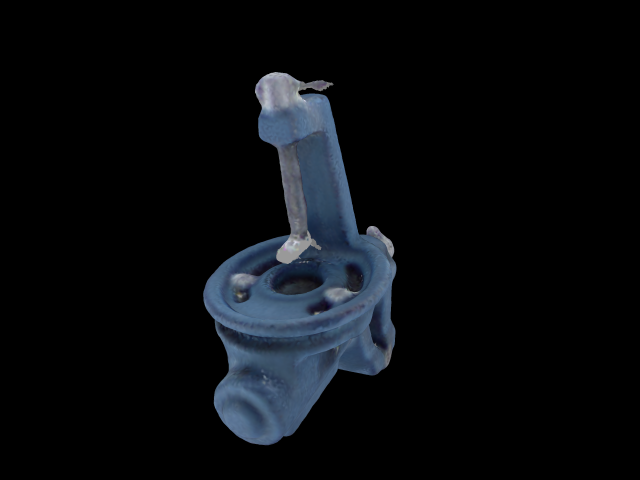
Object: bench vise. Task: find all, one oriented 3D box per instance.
[{"bbox_3d":[-0.008,0.001,0.402,0.121,0.220,0.207,2,12,10],"label":"bench vise"}]
